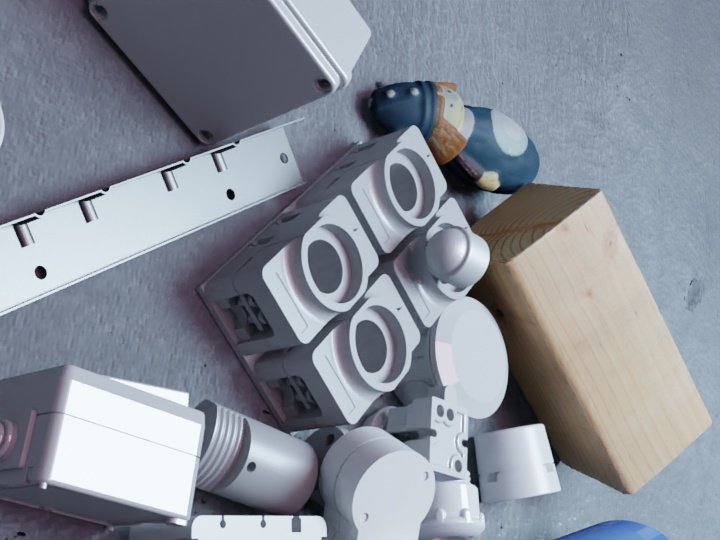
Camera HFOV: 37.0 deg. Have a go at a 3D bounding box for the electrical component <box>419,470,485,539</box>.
[{"bbox_3d":[0.055,0.142,0.692,0.048,0.048,0.062,24,54,-43],"label":"electrical component"}]

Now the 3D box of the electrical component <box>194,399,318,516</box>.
[{"bbox_3d":[-0.065,0.098,0.564,0.081,0.043,0.043,32,56,-40],"label":"electrical component"}]

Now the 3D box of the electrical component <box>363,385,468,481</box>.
[{"bbox_3d":[0.033,0.107,0.667,0.048,0.055,0.066,25,61,-43],"label":"electrical component"}]

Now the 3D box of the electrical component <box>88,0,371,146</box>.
[{"bbox_3d":[-0.069,-0.134,0.578,0.108,0.109,0.056,50,43,-28],"label":"electrical component"}]

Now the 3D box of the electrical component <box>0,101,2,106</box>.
[{"bbox_3d":[-0.196,-0.046,0.448,0.056,0.050,0.089,44,49,-31],"label":"electrical component"}]

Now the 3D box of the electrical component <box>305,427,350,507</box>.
[{"bbox_3d":[-0.006,0.121,0.626,0.055,0.045,0.045,40,51,-35],"label":"electrical component"}]

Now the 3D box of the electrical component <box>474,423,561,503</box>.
[{"bbox_3d":[0.108,0.134,0.749,0.055,0.055,0.047,3,73,-49],"label":"electrical component"}]

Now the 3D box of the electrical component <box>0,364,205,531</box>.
[{"bbox_3d":[-0.126,0.077,0.484,0.096,0.062,0.061,29,58,-42],"label":"electrical component"}]

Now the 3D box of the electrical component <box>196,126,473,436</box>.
[{"bbox_3d":[0.000,0.000,0.656,0.186,0.060,0.105,-48,115,-45],"label":"electrical component"}]

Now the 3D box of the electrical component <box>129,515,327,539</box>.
[{"bbox_3d":[-0.067,0.149,0.536,0.089,0.056,0.050,14,68,-47],"label":"electrical component"}]

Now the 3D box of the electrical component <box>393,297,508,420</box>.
[{"bbox_3d":[0.059,0.061,0.714,0.080,0.051,0.080,18,66,-46],"label":"electrical component"}]

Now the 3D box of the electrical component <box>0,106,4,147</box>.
[{"bbox_3d":[-0.165,-0.049,0.400,0.066,0.055,0.048,-20,93,-49],"label":"electrical component"}]

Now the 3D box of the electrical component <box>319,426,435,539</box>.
[{"bbox_3d":[0.011,0.161,0.573,0.052,0.074,0.138,2,102,-32],"label":"electrical component"}]
